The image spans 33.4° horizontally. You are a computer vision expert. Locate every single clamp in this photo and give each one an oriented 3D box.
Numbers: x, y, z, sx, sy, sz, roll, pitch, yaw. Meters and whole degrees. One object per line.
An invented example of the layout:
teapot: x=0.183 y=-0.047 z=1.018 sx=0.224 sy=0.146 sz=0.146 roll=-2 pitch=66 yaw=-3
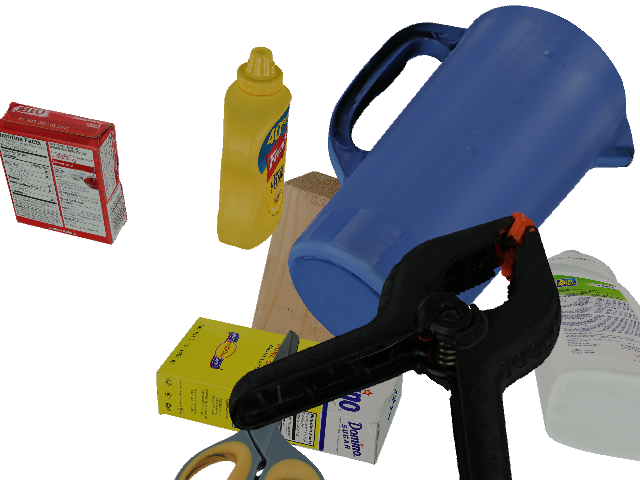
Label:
clamp: x=0.059 y=0.051 z=0.448 sx=0.120 sy=0.039 sz=0.171 roll=35 pitch=54 yaw=23

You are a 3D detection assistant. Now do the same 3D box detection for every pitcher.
pitcher: x=0.081 y=-0.042 z=0.716 sx=0.149 sy=0.145 sz=0.242 roll=4 pitch=45 yaw=52

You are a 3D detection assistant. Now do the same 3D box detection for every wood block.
wood block: x=-0.009 y=0.034 z=1.247 sx=0.090 sy=0.206 sz=0.090 roll=20 pitch=20 yaw=19

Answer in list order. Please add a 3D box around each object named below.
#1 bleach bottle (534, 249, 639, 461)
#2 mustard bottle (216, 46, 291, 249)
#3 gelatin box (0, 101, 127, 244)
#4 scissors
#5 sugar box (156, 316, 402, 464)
bleach bottle: x=0.213 y=0.070 z=0.824 sx=0.102 sy=0.068 sz=0.250 roll=9 pitch=23 yaw=4
mustard bottle: x=-0.060 y=-0.091 z=0.988 sx=0.058 sy=0.192 sz=0.096 roll=17 pitch=41 yaw=12
gelatin box: x=-0.171 y=-0.044 z=0.709 sx=0.073 sy=0.089 sz=0.030 roll=13 pitch=45 yaw=11
scissors: x=-0.018 y=0.115 z=0.645 sx=0.096 sy=0.016 sz=0.201 roll=15 pitch=30 yaw=20
sugar box: x=-0.030 y=0.113 z=0.832 sx=0.176 sy=0.048 sz=0.093 roll=8 pitch=27 yaw=13
